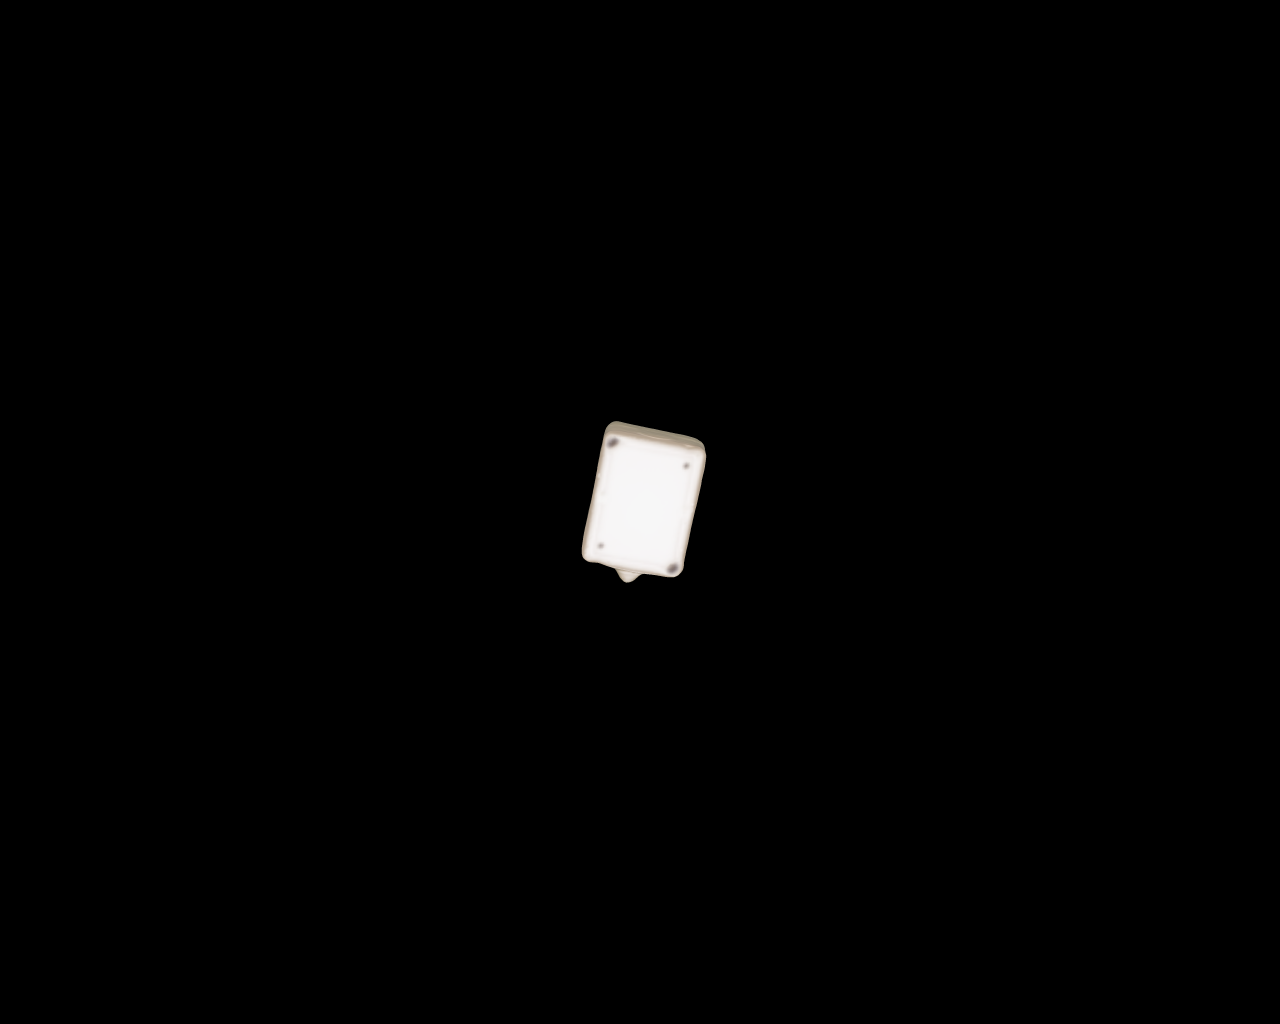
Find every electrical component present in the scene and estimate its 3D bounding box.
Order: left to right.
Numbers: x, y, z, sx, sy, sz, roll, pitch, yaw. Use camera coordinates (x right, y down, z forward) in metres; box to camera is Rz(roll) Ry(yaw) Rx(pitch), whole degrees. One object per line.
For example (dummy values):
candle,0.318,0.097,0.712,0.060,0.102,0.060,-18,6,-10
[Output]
electrical component,0.001,-0.003,0.650,0.062,0.096,0.061,11,11,-2
